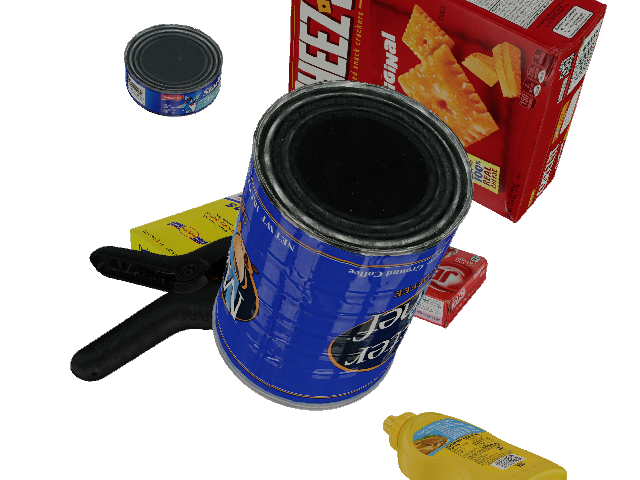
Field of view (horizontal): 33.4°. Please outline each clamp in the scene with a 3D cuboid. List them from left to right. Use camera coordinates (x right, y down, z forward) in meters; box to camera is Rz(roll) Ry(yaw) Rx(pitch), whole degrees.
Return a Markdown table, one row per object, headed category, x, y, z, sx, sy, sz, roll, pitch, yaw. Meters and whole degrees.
| category | x | y | z | sx | sy | sz | roll | pitch | yaw |
| --- | --- | --- | --- | --- | --- | --- | --- | --- | --- |
| clamp | -0.091 | 0.041 | 0.726 | 0.172 | 0.120 | 0.039 | -9 | -43 | 16 |

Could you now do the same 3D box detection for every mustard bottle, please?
| category | x | y | z | sx | sy | sz | roll | pitch | yaw |
| --- | --- | --- | --- | --- | --- | --- | --- | --- | --- |
| mustard bottle | 0.131 | 0.209 | 1.015 | 0.096 | 0.058 | 0.192 | -15 | 24 | -38 |

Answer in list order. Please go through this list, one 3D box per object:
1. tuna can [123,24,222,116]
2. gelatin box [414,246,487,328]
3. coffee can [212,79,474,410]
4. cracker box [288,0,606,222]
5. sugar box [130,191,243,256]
| category | x | y | z | sx | sy | sz | roll | pitch | yaw |
| --- | --- | --- | --- | --- | --- | --- | --- | --- | --- |
| tuna can | -0.130 | -0.150 | 0.942 | 0.086 | 0.086 | 0.034 | 0 | -37 | -9 |
| gelatin box | 0.084 | 0.030 | 0.895 | 0.089 | 0.030 | 0.073 | 19 | 38 | 27 |
| coffee can | 0.006 | 0.006 | 0.530 | 0.102 | 0.103 | 0.140 | 0 | -37 | -15 |
| cracker box | 0.079 | -0.130 | 0.770 | 0.214 | 0.164 | 0.072 | 30 | 54 | 20 |
| sugar box | -0.092 | -0.003 | 1.073 | 0.175 | 0.048 | 0.093 | -24 | 39 | -34 |
